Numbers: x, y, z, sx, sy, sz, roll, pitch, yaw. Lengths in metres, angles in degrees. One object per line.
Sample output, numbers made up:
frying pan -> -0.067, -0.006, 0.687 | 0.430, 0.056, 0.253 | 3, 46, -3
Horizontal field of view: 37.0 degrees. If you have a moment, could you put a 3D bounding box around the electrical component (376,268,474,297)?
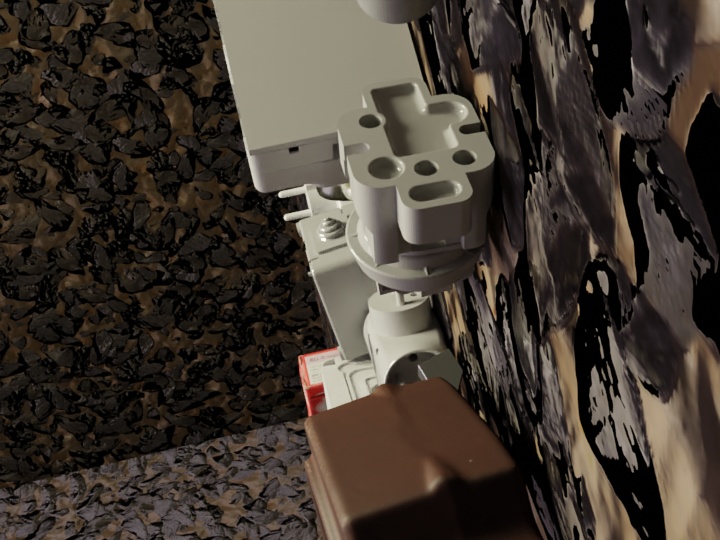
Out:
electrical component -> 0.025, -0.023, 0.503 | 0.063, 0.042, 0.081 | -113, 10, -62

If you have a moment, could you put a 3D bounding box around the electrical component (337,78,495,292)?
electrical component -> 0.022, -0.029, 0.423 | 0.057, 0.058, 0.078 | 85, 171, -45

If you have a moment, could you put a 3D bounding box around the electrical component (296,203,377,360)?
electrical component -> 0.000, 0.000, 0.705 | 0.061, 0.061, 0.096 | -107, -1, -52

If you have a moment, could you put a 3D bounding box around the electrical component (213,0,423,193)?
electrical component -> -0.026, -0.123, 0.549 | 0.061, 0.089, 0.150 | 90, 167, -72

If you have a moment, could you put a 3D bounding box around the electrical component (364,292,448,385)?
electrical component -> 0.026, 0.035, 0.647 | 0.077, 0.043, 0.079 | -112, 11, -67

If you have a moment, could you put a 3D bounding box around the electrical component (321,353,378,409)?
electrical component -> 0.020, 0.099, 0.684 | 0.113, 0.078, 0.057 | -113, 14, -69

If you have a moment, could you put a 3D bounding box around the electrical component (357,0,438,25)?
electrical component -> 0.013, -0.119, 0.392 | 0.065, 0.044, 0.044 | 75, -179, -73

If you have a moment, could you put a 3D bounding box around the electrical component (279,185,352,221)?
electrical component -> -0.019, -0.053, 0.762 | 0.047, 0.076, 0.083 | 87, 170, -66
